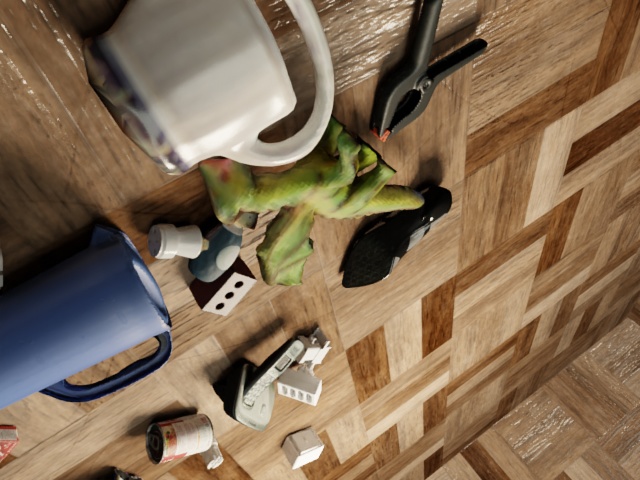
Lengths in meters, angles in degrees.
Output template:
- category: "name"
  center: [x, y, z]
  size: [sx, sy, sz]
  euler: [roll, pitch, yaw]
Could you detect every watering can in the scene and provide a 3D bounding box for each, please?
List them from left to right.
- category: "watering can"
  center: [-0.118, -0.201, 0.483]
  size: [0.225, 0.341, 0.106]
  euler: [-32, 34, -4]

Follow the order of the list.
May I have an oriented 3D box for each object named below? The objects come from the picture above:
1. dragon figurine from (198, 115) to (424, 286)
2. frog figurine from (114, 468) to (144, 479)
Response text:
- category: "dragon figurine"
  center: [0.002, -0.036, 0.724]
  size: [0.405, 0.241, 0.124]
  euler: [30, 12, -50]
- category: "frog figurine"
  center: [-0.385, 0.513, 0.931]
  size: [0.123, 0.161, 0.135]
  euler: [41, -15, 15]
